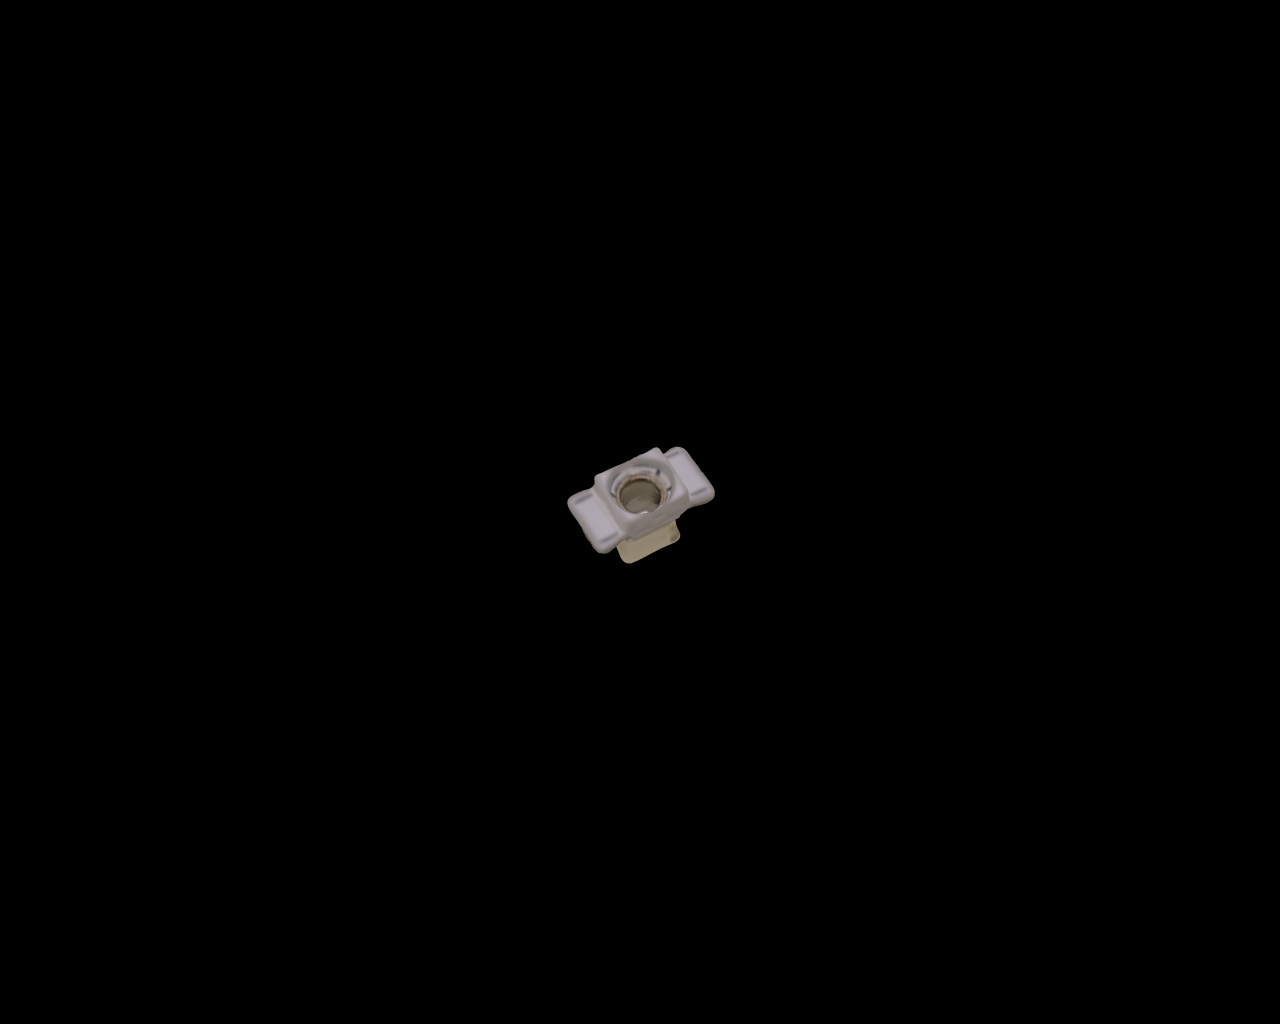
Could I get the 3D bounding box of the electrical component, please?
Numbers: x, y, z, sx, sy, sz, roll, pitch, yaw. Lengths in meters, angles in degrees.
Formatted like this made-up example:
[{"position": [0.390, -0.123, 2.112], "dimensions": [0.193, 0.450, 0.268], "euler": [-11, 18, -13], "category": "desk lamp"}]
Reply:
[{"position": [0.001, -0.003, 0.650], "dimensions": [0.081, 0.042, 0.063], "euler": [-25, -27, -14], "category": "electrical component"}]
